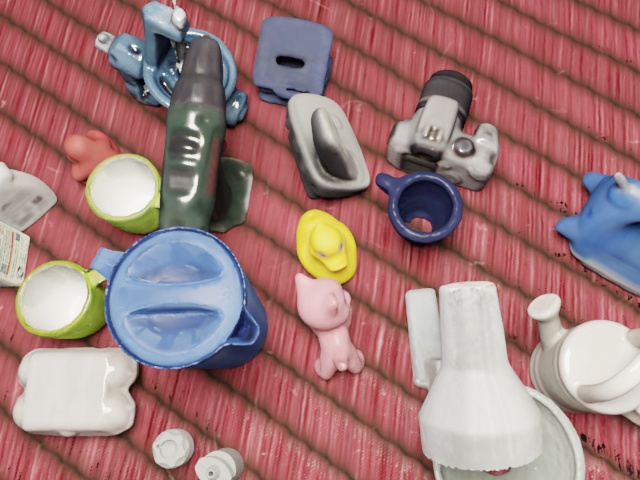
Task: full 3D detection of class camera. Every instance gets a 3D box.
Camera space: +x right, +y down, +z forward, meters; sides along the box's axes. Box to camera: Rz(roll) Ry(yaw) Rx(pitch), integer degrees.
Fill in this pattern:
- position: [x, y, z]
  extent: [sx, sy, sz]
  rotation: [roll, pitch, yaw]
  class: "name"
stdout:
- position: [0.174, -0.155, 0.762]
  extent: [0.143, 0.101, 0.137]
  rotation: [18, 76, 8]
  class: "camera"

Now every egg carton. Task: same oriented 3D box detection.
- position: [-0.298, 0.187, 0.705]
  extent: [0.150, 0.069, 0.107]
  rotation: [-2, 74, 2]
  class: "egg carton"

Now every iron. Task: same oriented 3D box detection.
- position: [0.429, 0.004, 0.684]
  extent: [0.258, 0.141, 0.119]
  rotation: [32, 78, 11]
  class: "iron"

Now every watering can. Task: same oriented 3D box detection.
- position: [0.299, 0.135, 0.626]
  extent: [0.172, 0.194, 0.101]
  rotation: [24, 77, 9]
  class: "watering can"

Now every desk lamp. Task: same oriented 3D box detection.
- position: [0.154, 0.133, 0.623]
  extent: [0.118, 0.213, 0.203]
  rotation: [-6, 74, 2]
  class: "desk lamp"

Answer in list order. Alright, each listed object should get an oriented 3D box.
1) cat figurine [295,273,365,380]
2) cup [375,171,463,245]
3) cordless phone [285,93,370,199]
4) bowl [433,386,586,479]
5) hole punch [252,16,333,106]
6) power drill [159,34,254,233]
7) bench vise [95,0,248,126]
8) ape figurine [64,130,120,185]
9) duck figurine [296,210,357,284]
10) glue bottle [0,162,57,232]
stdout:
- position: [0.011, 0.100, 0.689]
  extent: [0.067, 0.118, 0.128]
  rotation: [-16, 74, -1]
  class: "cat figurine"
- position: [0.118, -0.037, 0.735]
  extent: [0.117, 0.095, 0.092]
  rotation: [34, 79, 11]
  class: "cup"
- position: [0.006, -0.140, 0.722]
  extent: [0.094, 0.185, 0.147]
  rotation: [-22, 74, -3]
  class: "cordless phone"
- position: [0.208, 0.252, 0.660]
  extent: [0.167, 0.075, 0.167]
  rotation: [-1, 74, 3]
  class: "bowl"
- position: [-0.035, -0.246, 0.803]
  extent: [0.108, 0.091, 0.101]
  rotation: [11, 75, 6]
  class: "hole punch"
- position: [-0.139, -0.099, 0.706]
  extent: [0.075, 0.208, 0.230]
  rotation: [5, 74, 5]
  class: "power drill"
- position: [-0.208, -0.230, 0.740]
  extent: [0.207, 0.220, 0.121]
  rotation: [4, 74, 4]
  class: "bench vise"
- position: [-0.313, -0.116, 0.779]
  extent: [0.076, 0.092, 0.078]
  rotation: [33, 78, 11]
  class: "ape figurine"
- position: [0.007, 0.003, 0.734]
  extent: [0.077, 0.086, 0.104]
  rotation: [-26, 75, -4]
  class: "duck figurine"
- position: [-0.409, -0.066, 0.728]
  extent: [0.078, 0.173, 0.037]
  rotation: [-43, 76, -9]
  class: "glue bottle"
